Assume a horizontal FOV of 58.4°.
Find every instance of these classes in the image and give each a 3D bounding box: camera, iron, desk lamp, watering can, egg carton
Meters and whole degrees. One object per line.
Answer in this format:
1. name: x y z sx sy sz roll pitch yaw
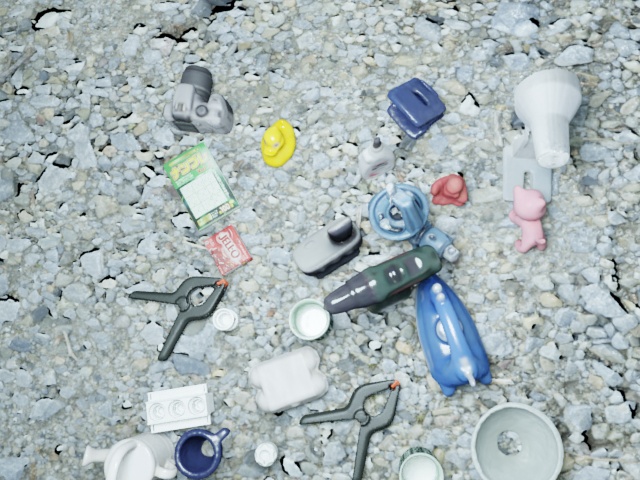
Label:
1. camera: -0.267 -0.315 1.265 0.143 0.101 0.137 7 80 7
2. iron: 0.245 0.165 1.099 0.118 0.141 0.258 -19 78 2
3. desk lamp: 0.430 -0.195 1.112 0.118 0.213 0.203 2 79 7
4. watering can: -0.362 0.427 1.084 0.172 0.194 0.101 -12 78 4
5. egg carton: -0.063 0.281 1.145 0.150 0.069 0.107 -21 78 2

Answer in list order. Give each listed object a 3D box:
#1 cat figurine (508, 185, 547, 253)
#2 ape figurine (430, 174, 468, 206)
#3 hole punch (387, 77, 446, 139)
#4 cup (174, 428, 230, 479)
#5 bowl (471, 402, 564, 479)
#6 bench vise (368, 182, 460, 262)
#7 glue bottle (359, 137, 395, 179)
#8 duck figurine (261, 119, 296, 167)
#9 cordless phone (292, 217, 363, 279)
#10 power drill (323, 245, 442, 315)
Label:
1. cat figurine: 0.419 -0.045 1.134 0.067 0.118 0.128 -13 78 4
2. ape figurine: 0.270 -0.105 1.174 0.077 0.092 0.076 42 86 12
3. hole punch: 0.204 -0.290 1.217 0.101 0.091 0.108 -40 78 -3
4. cup: -0.217 0.405 1.124 0.118 0.095 0.091 -39 78 -2
5. bowl: 0.363 0.390 1.078 0.167 0.075 0.167 -1 79 6
6. bench vise: 0.186 -0.046 1.105 0.207 0.220 0.121 21 82 10
7. glue bottle: 0.115 -0.172 1.161 0.078 0.173 0.037 -27 77 1
8. duck figurine: -0.095 -0.218 1.236 0.077 0.086 0.105 16 81 9
9. cordless phone: 0.010 0.004 1.132 0.147 0.185 0.094 -37 77 -2
10. power drill: 0.119 0.088 1.092 0.229 0.208 0.075 -28 77 0
